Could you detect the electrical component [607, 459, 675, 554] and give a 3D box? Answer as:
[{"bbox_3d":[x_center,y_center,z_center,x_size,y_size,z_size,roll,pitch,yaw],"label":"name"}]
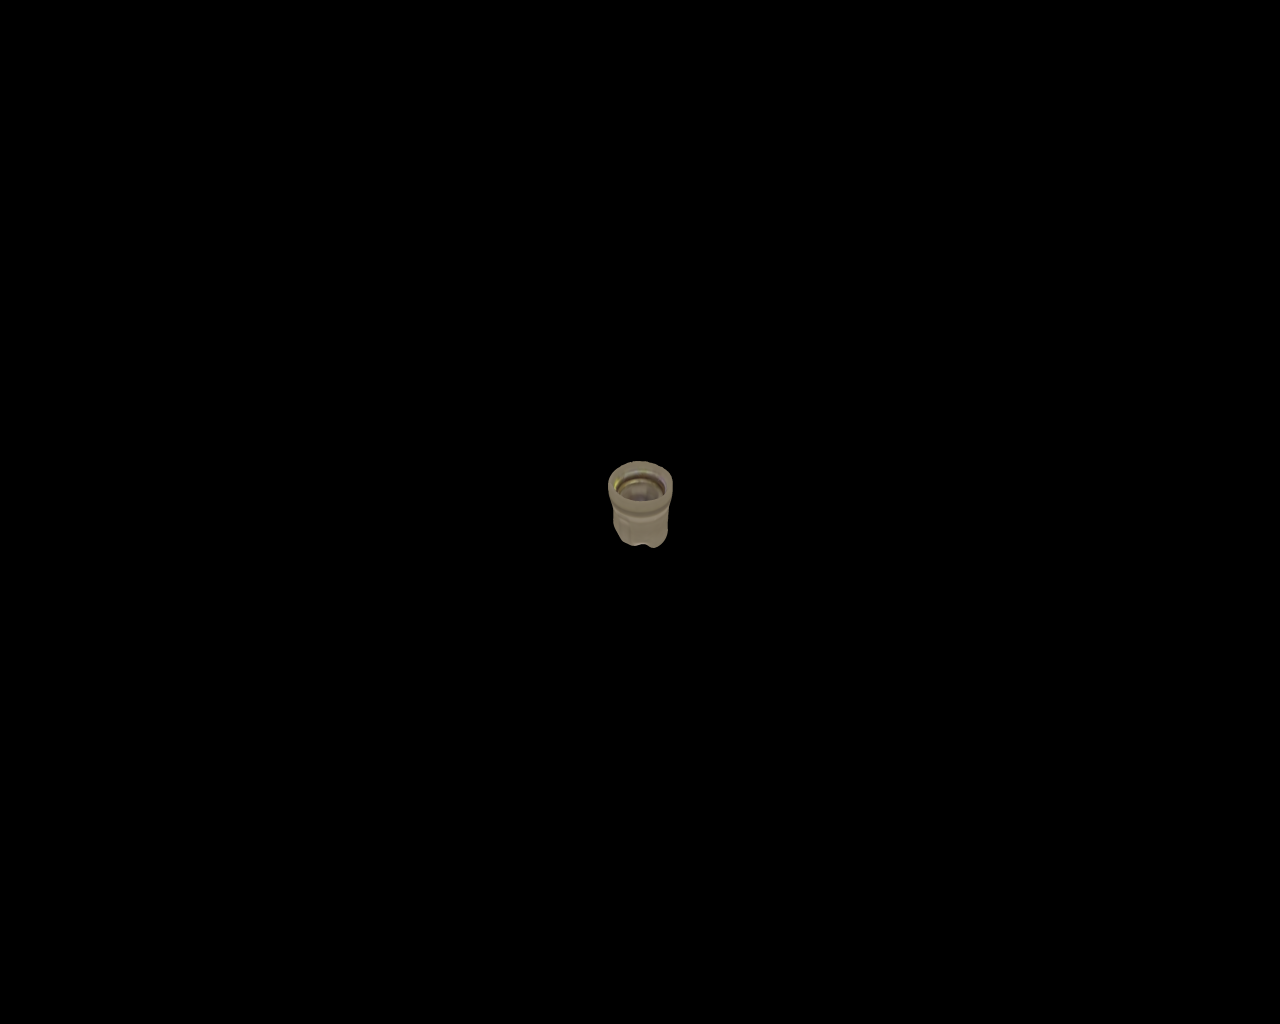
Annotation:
[{"bbox_3d":[0.001,-0.003,0.650,0.040,0.046,0.040,0,44,0],"label":"electrical component"}]
